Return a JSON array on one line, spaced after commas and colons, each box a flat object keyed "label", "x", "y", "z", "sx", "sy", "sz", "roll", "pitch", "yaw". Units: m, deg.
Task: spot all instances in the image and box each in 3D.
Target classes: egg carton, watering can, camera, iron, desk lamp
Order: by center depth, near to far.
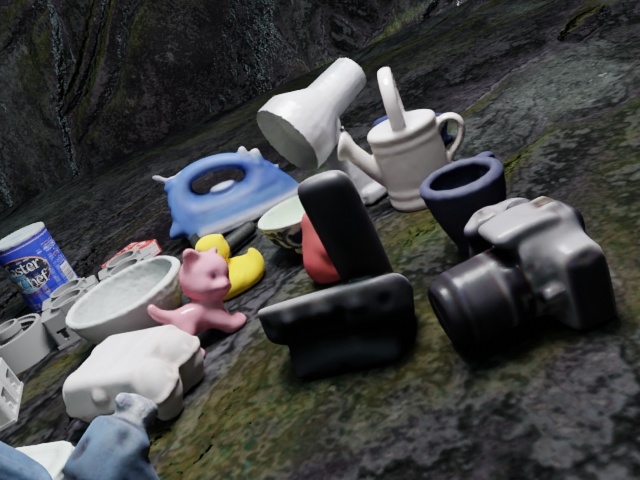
[{"label": "camera", "x": 0.159, "y": 0.024, "z": 0.507, "sx": 0.137, "sy": 0.101, "sz": 0.143, "roll": -25, "pitch": 22, "yaw": -3}, {"label": "egg carton", "x": -0.203, "y": 0.150, "z": 0.625, "sx": 0.150, "sy": 0.069, "sz": 0.107, "roll": -13, "pitch": 25, "yaw": 24}, {"label": "watering can", "x": 0.110, "y": -0.144, "z": 0.805, "sx": 0.173, "sy": 0.194, "sz": 0.100, "roll": -25, "pitch": 23, "yaw": -3}, {"label": "desk lamp", "x": 0.028, "y": -0.159, "z": 0.894, "sx": 0.204, "sy": 0.214, "sz": 0.117, "roll": -35, "pitch": 25, "yaw": -24}, {"label": "iron", "x": -0.171, "y": -0.100, "z": 1.056, "sx": 0.258, "sy": 0.142, "sz": 0.118, "roll": -24, "pitch": 22, "yaw": 1}]

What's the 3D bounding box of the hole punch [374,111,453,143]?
[{"label": "hole punch", "x": 0.162, "y": -0.194, "z": 1.003, "sx": 0.108, "sy": 0.091, "sz": 0.101, "roll": -2, "pitch": 31, "yaw": 43}]

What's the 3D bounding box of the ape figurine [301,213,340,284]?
[{"label": "ape figurine", "x": 0.007, "y": 0.003, "z": 0.717, "sx": 0.076, "sy": 0.092, "sz": 0.077, "roll": -29, "pitch": 23, "yaw": -12}]

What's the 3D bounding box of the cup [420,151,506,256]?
[{"label": "cup", "x": 0.173, "y": -0.039, "z": 0.639, "sx": 0.091, "sy": 0.095, "sz": 0.118, "roll": -1, "pitch": 32, "yaw": 44}]

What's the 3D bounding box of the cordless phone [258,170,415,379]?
[{"label": "cordless phone", "x": 0.000, "y": 0.028, "z": 0.542, "sx": 0.147, "sy": 0.185, "sz": 0.094, "roll": -18, "pitch": 23, "yaw": 14}]

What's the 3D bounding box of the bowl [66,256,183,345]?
[{"label": "bowl", "x": -0.255, "y": 0.096, "z": 0.791, "sx": 0.167, "sy": 0.075, "sz": 0.167, "roll": -20, "pitch": 23, "yaw": 9}]

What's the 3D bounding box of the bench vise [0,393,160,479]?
[{"label": "bench vise", "x": -0.217, "y": 0.170, "z": 0.395, "sx": 0.121, "sy": 0.220, "sz": 0.207, "roll": -13, "pitch": 25, "yaw": 25}]

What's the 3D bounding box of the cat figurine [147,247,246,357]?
[{"label": "cat figurine", "x": -0.150, "y": 0.067, "z": 0.694, "sx": 0.067, "sy": 0.118, "sz": 0.128, "roll": 4, "pitch": 35, "yaw": 48}]

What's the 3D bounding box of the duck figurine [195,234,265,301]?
[{"label": "duck figurine", "x": -0.136, "y": 0.031, "z": 0.804, "sx": 0.104, "sy": 0.086, "sz": 0.077, "roll": -24, "pitch": 22, "yaw": 0}]
